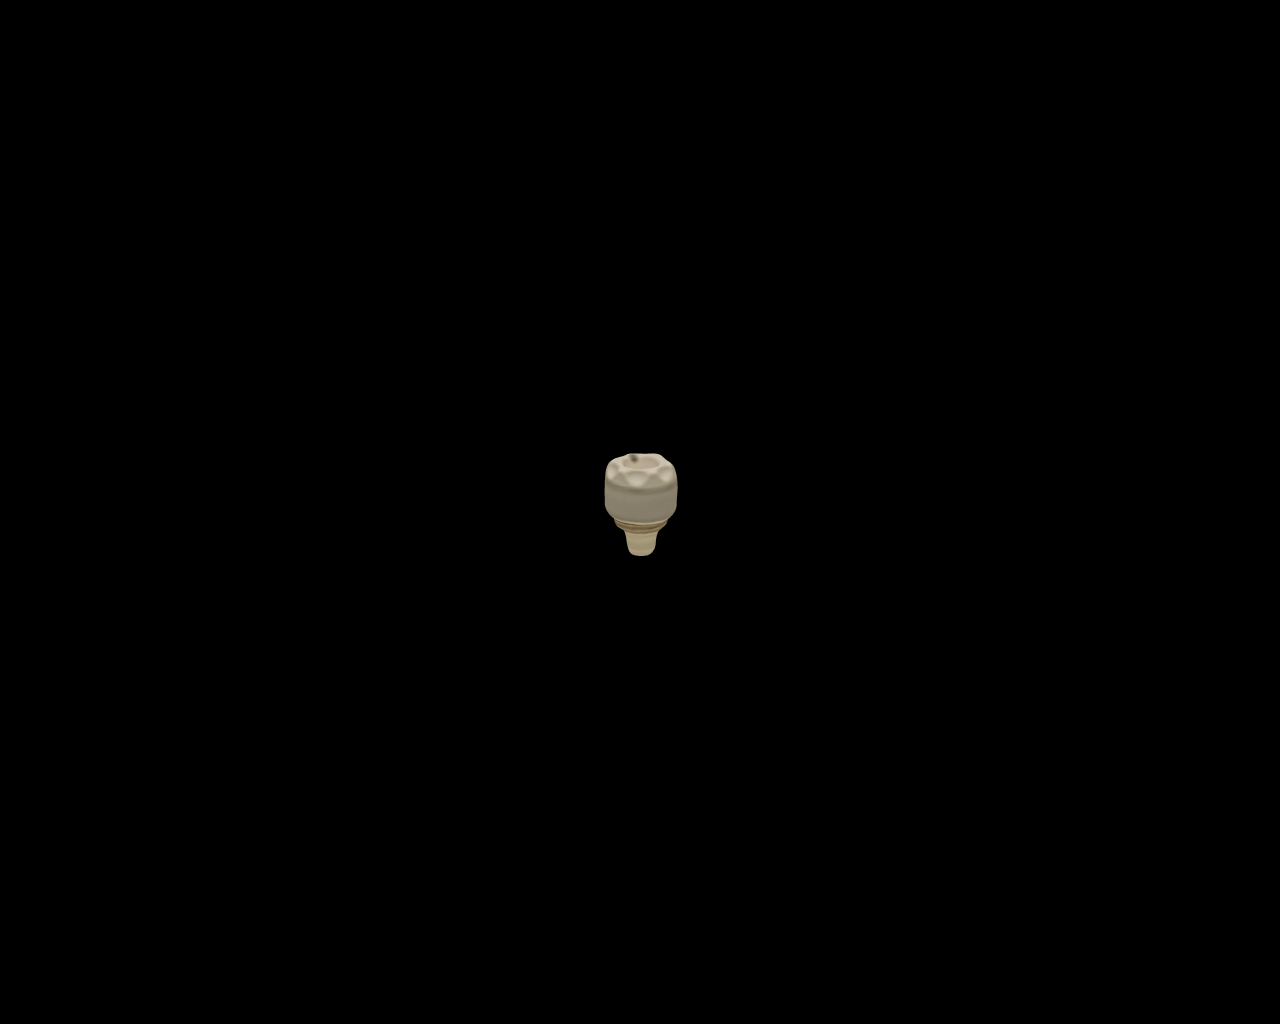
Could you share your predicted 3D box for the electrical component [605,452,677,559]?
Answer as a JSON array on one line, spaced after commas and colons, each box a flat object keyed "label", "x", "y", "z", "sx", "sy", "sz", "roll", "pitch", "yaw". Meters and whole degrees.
[{"label": "electrical component", "x": 0.001, "y": -0.003, "z": 0.650, "sx": 0.043, "sy": 0.062, "sz": 0.043, "roll": 0, "pitch": 23, "yaw": 0}]
